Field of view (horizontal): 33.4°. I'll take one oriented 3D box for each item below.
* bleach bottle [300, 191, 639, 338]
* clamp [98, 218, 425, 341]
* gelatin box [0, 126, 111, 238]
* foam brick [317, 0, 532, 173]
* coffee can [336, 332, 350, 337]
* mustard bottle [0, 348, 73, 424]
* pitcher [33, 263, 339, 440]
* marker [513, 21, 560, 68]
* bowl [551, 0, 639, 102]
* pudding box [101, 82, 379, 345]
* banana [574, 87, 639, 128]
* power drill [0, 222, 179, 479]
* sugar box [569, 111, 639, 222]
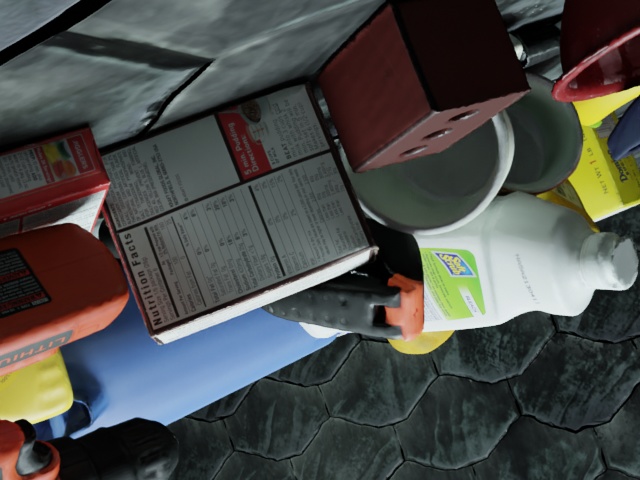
[{"bbox_3d":[0.077,0.018,0.657,0.251,0.102,0.068,0,-138,45],"label":"bleach bottle"},{"bbox_3d":[-0.004,0.001,0.589,0.164,0.036,0.210,-21,-152,-34],"label":"clamp"},{"bbox_3d":[-0.135,-0.014,0.468,0.073,0.030,0.089,-19,172,-22],"label":"gelatin box"},{"bbox_3d":[0.043,-0.069,0.467,0.052,0.051,0.078,-17,172,-27],"label":"foam brick"},{"bbox_3d":[0.014,0.035,0.960,0.140,0.103,0.103,-17,172,-25],"label":"coffee can"},{"bbox_3d":[-0.251,0.086,0.630,0.191,0.096,0.058,-18,175,-16],"label":"mustard bottle"},{"bbox_3d":[-0.114,0.065,0.798,0.242,0.149,0.145,-20,152,-26],"label":"pitcher"},{"bbox_3d":[0.153,-0.115,0.562,0.121,0.020,0.020,-19,173,-12],"label":"marker"},{"bbox_3d":[0.164,-0.115,0.444,0.162,0.055,0.162,-20,173,-3],"label":"bowl"},{"bbox_3d":[-0.040,-0.013,0.497,0.113,0.090,0.039,-21,171,-3],"label":"pudding box"},{"bbox_3d":[0.211,-0.116,0.657,0.069,0.037,0.198,-21,174,-36],"label":"banana"},{"bbox_3d":[-0.135,0.083,0.484,0.184,0.057,0.188,-20,140,-36],"label":"power drill"},{"bbox_3d":[0.165,-0.042,0.849,0.048,0.093,0.177,-13,170,-43],"label":"sugar box"}]
